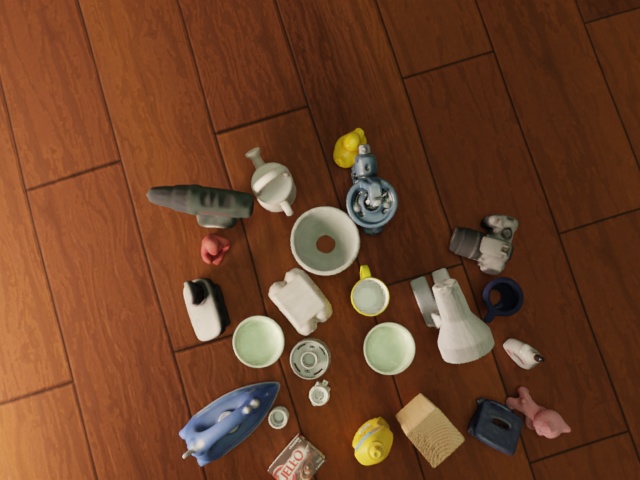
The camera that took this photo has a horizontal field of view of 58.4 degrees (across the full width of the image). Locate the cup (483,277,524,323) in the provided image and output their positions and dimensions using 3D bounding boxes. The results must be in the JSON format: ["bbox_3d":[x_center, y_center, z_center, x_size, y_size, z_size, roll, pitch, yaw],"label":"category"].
[{"bbox_3d":[0.418,0.148,1.363,0.091,0.095,0.118,34,85,5],"label":"cup"}]

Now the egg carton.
[{"bbox_3d":[-0.045,0.147,1.381,0.107,0.069,0.150,-41,84,-4],"label":"egg carton"}]

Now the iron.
[{"bbox_3d":[-0.203,0.414,1.316,0.258,0.141,0.118,-37,84,-3],"label":"iron"}]

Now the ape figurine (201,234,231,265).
[{"bbox_3d":[-0.257,0.017,1.387,0.078,0.092,0.076,-23,83,-2],"label":"ape figurine"}]

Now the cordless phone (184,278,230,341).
[{"bbox_3d":[-0.277,0.160,1.324,0.094,0.185,0.147,-22,83,-2],"label":"cordless phone"}]

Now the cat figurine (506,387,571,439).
[{"bbox_3d":[0.506,0.406,1.321,0.128,0.118,0.067,43,86,5],"label":"cat figurine"}]

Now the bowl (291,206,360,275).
[{"bbox_3d":[0.013,0.005,1.394,0.167,0.075,0.167,0,83,1],"label":"bowl"}]

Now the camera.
[{"bbox_3d":[0.391,-0.001,1.378,0.136,0.101,0.143,17,84,3],"label":"camera"}]

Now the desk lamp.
[{"bbox_3d":[0.294,0.168,1.302,0.118,0.213,0.203,-22,83,-2],"label":"desk lamp"}]

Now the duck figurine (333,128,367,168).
[{"bbox_3d":[0.075,-0.232,1.415,0.077,0.086,0.104,36,85,5],"label":"duck figurine"}]

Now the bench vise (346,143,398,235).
[{"bbox_3d":[0.107,-0.123,1.335,0.121,0.220,0.207,-25,84,-2],"label":"bench vise"}]

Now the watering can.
[{"bbox_3d":[-0.118,-0.136,1.352,0.173,0.194,0.101,36,85,5],"label":"watering can"}]

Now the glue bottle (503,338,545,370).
[{"bbox_3d":[0.475,0.264,1.310,0.037,0.173,0.078,-43,84,-4],"label":"glue bottle"}]

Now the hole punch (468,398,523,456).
[{"bbox_3d":[0.409,0.432,1.332,0.108,0.091,0.101,26,84,4],"label":"hole punch"}]

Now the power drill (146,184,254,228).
[{"bbox_3d":[-0.264,-0.080,1.340,0.229,0.208,0.076,3,83,1],"label":"power drill"}]
